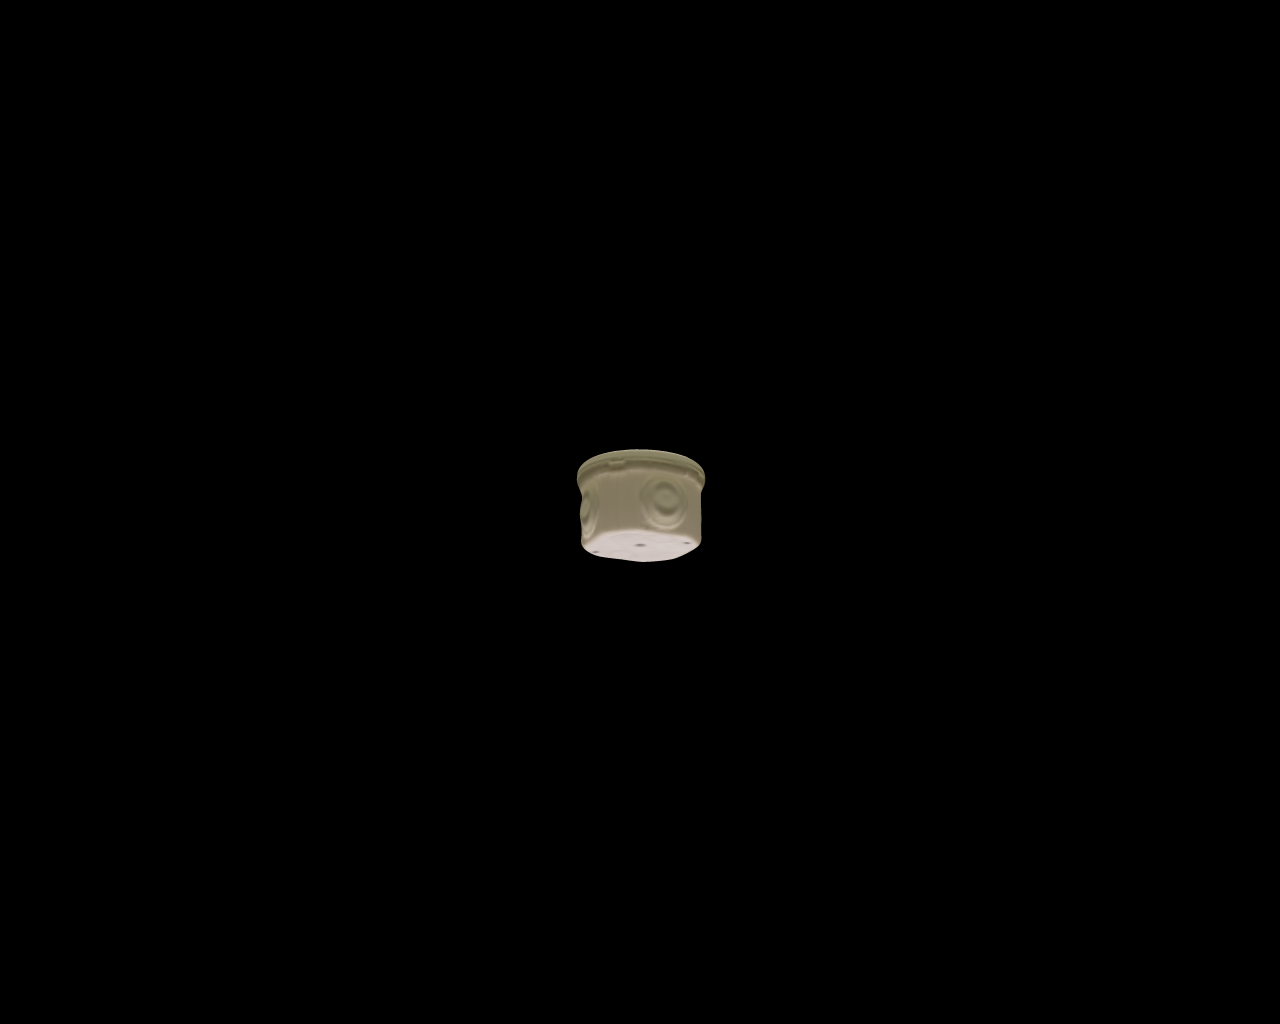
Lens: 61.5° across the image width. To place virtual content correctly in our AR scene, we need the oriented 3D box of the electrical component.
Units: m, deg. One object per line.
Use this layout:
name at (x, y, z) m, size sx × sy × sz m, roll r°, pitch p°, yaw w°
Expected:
electrical component at (0.001, -0.003, 0.650) m, size 0.080 × 0.051 × 0.080 m, roll 0°, pitch -18°, yaw 0°
